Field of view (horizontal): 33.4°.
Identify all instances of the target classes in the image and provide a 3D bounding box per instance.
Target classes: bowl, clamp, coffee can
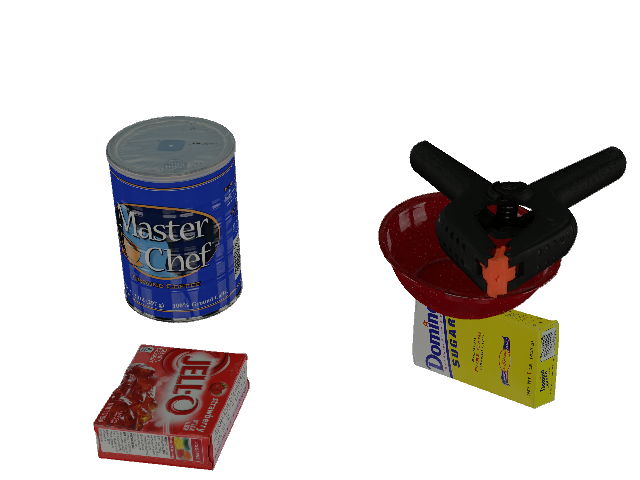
[{"bbox_3d":[0.130,0.021,0.953,0.162,0.055,0.162,2,36,-2],"label":"bowl"},{"bbox_3d":[0.124,-0.025,0.760,0.165,0.036,0.209,5,29,19],"label":"clamp"},{"bbox_3d":[-0.118,-0.018,0.884,0.103,0.140,0.103,0,33,0],"label":"coffee can"}]

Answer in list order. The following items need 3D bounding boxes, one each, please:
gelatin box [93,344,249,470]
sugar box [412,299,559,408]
[{"bbox_3d":[-0.090,0.101,0.664,0.073,0.030,0.089,4,29,11],"label":"gelatin box"},{"bbox_3d":[0.182,0.117,1.199,0.177,0.093,0.048,14,18,43],"label":"sugar box"}]
